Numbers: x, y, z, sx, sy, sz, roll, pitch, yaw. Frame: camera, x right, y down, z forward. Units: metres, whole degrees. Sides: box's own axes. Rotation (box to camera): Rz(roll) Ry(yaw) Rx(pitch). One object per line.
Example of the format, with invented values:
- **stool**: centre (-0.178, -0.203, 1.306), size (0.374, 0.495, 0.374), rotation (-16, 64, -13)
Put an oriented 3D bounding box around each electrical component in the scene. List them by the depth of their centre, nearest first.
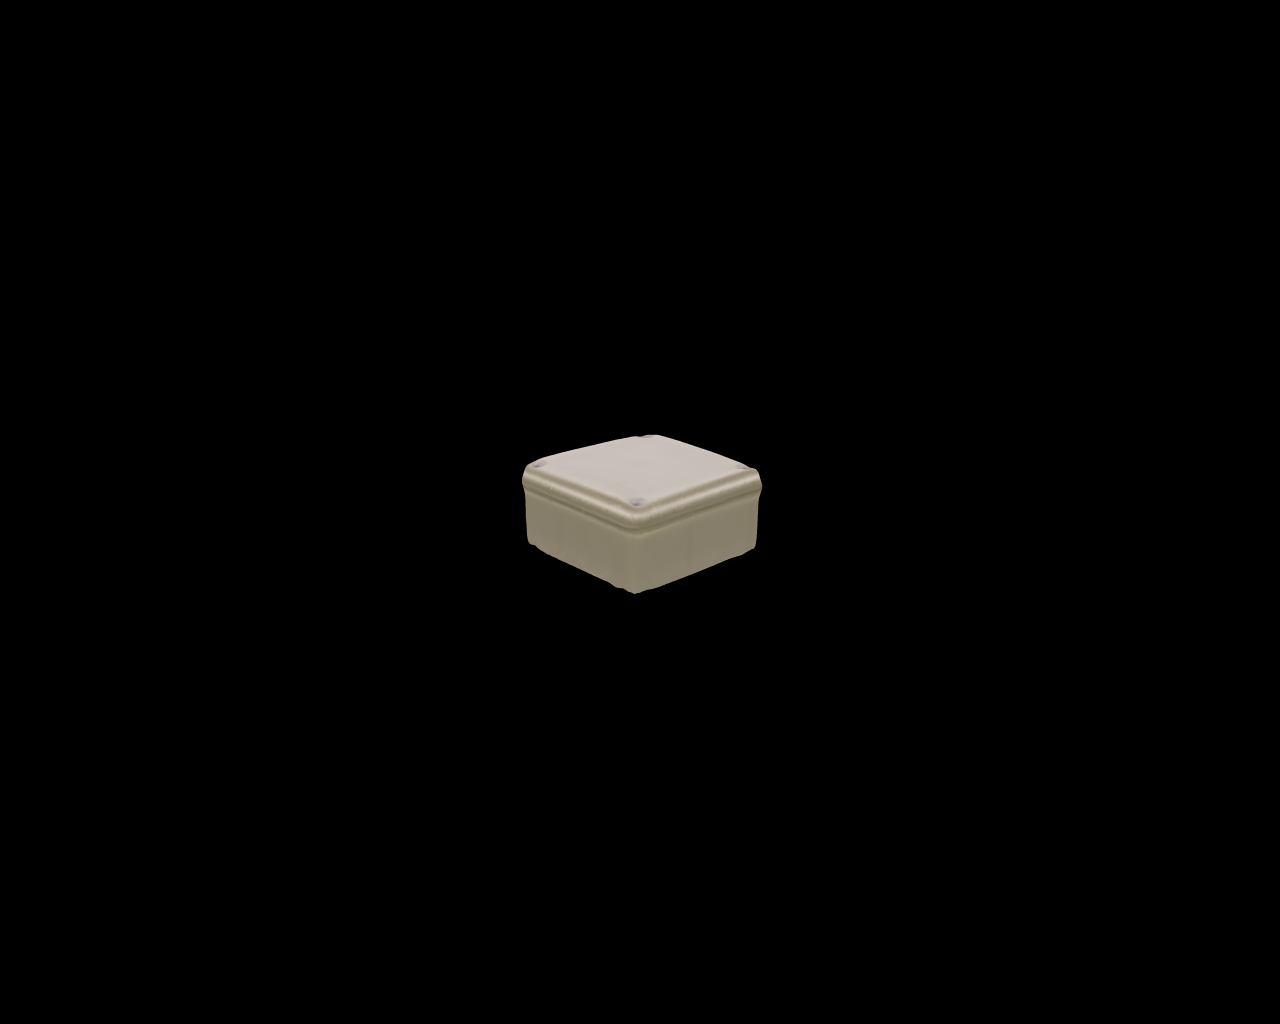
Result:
- **electrical component**: centre (0.001, -0.003, 0.650), size (0.109, 0.056, 0.109), rotation (-17, 27, -38)
